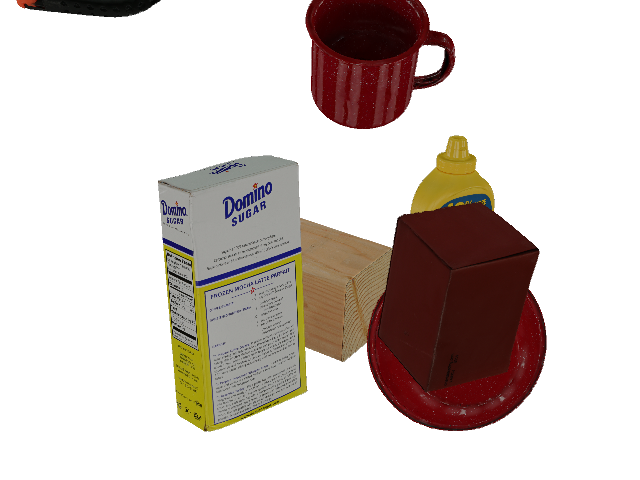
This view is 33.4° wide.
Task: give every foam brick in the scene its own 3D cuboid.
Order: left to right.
[{"bbox_3d":[0.067,0.028,0.537,0.052,0.078,0.051,-10,37,-25],"label":"foam brick"}]

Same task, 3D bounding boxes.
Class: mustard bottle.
[{"bbox_3d":[0.139,-0.017,1.128,0.096,0.192,0.058,-11,24,-27],"label":"mustard bottle"}]

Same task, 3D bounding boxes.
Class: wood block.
[{"bbox_3d":[-0.040,0.033,1.066,0.206,0.091,0.090,19,33,28],"label":"wood block"}]

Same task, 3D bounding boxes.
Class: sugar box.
[{"bbox_3d":[-0.058,0.035,0.737,0.093,0.176,0.048,-18,23,-38],"label":"sugar box"}]

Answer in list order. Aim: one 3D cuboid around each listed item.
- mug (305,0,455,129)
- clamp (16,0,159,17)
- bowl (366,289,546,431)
[{"bbox_3d":[0.046,-0.141,0.829,0.117,0.093,0.081,0,-35,-2],"label":"mug"},{"bbox_3d":[-0.100,-0.197,0.701,0.210,0.164,0.036,-33,-15,-10],"label":"clamp"},{"bbox_3d":[0.122,0.095,0.930,0.162,0.162,0.055,0,6,-1],"label":"bowl"}]
